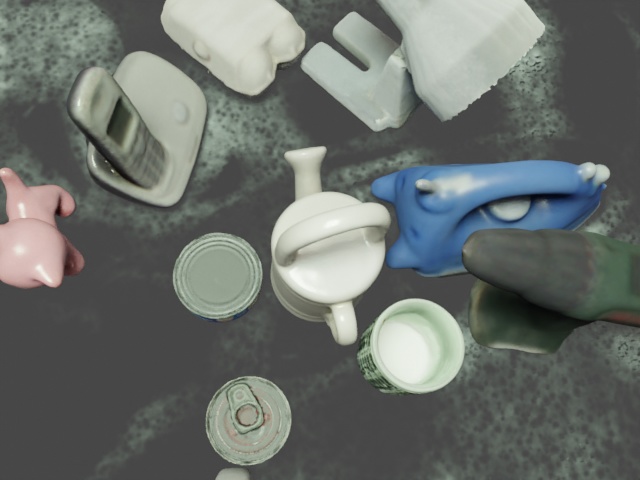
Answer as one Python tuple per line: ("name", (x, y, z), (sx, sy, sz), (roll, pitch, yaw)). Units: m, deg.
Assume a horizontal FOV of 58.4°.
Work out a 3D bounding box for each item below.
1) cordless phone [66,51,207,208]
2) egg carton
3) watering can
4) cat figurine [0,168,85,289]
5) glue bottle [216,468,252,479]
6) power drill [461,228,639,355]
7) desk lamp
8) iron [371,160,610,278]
("cordless phone", (-0.169, -0.123, 0.531), (0.094, 0.185, 0.147), (10, 73, -2))
("egg carton", (-0.096, -0.230, 0.629), (0.150, 0.069, 0.107), (39, 74, 7))
("watering can", (0.002, 0.002, 0.505), (0.101, 0.194, 0.173), (-34, 79, -13))
("cat figurine", (-0.266, -0.005, 0.522), (0.067, 0.117, 0.128), (-17, 76, -10))
("glue bottle", (-0.072, 0.224, 0.444), (0.037, 0.173, 0.078), (0, 74, -5))
("power drill", (0.208, 0.049, 0.503), (0.229, 0.208, 0.075), (7, 73, -3))
("desk lamp", (0.086, -0.192, 0.560), (0.203, 0.213, 0.118), (40, 74, 7))
("iron", (0.189, -0.044, 0.564), (0.258, 0.141, 0.118), (-9, 74, -8))
